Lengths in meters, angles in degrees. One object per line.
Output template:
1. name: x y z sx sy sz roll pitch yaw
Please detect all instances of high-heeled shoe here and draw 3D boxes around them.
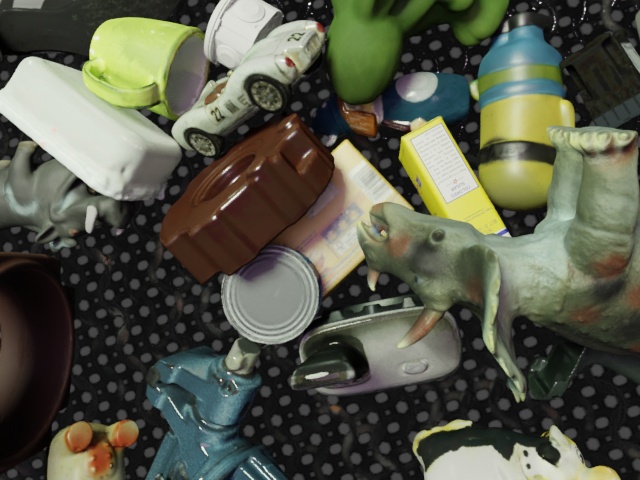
1. high-heeled shoe: -0.271 -0.260 0.590 0.249 0.086 0.145 -26 51 -13

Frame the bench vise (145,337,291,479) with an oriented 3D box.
1. bench vise: -0.065 0.211 0.483 0.241 0.128 0.223 36 99 25

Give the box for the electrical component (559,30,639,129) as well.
1. electrical component: 0.268 -0.122 0.468 0.048 0.075 0.119 -33 88 45

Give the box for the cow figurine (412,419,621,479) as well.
1. cow figurine: 0.173 0.205 0.487 0.167 0.068 0.098 -14 52 8

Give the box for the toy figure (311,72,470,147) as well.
1. toy figure: 0.066 -0.132 0.530 0.155 0.064 0.057 -5 121 5

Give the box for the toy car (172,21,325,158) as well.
1. toy car: -0.070 -0.134 0.492 0.056 0.202 0.073 45 54 -20

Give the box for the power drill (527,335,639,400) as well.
1. power drill: 0.298 0.143 0.470 0.207 0.086 0.232 22 99 13

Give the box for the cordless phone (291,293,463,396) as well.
1. cordless phone: 0.049 0.093 0.454 0.147 0.184 0.088 -11 81 7

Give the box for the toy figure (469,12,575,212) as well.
1. toy figure: 0.184 -0.116 0.498 0.089 0.082 0.180 -4 89 -13

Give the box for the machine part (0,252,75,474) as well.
1. machine part: -0.310 0.109 0.490 0.087 0.201 0.201 0 86 5

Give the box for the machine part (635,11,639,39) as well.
1. machine part: 0.346 -0.138 0.484 0.079 0.079 0.243 -13 84 6

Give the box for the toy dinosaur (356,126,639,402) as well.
1. toy dinosaur: 0.236 0.021 0.391 0.405 0.131 0.192 6 105 -10

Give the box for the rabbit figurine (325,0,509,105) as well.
1. rabbit figurine: 0.068 -0.199 0.462 0.121 0.159 0.170 31 80 32

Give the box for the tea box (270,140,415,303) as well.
1. tea box: -0.001 -0.002 0.523 0.169 0.068 0.098 -42 83 5

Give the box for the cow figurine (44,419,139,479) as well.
1. cow figurine: -0.232 0.278 0.521 0.127 0.085 0.195 -25 67 44

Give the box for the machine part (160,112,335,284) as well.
1. machine part: -0.070 -0.044 0.486 0.179 0.179 0.056 -42 114 3

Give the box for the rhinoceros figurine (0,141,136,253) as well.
1. rhinoceros figurine: -0.289 -0.043 0.560 0.190 0.073 0.112 1 87 8
